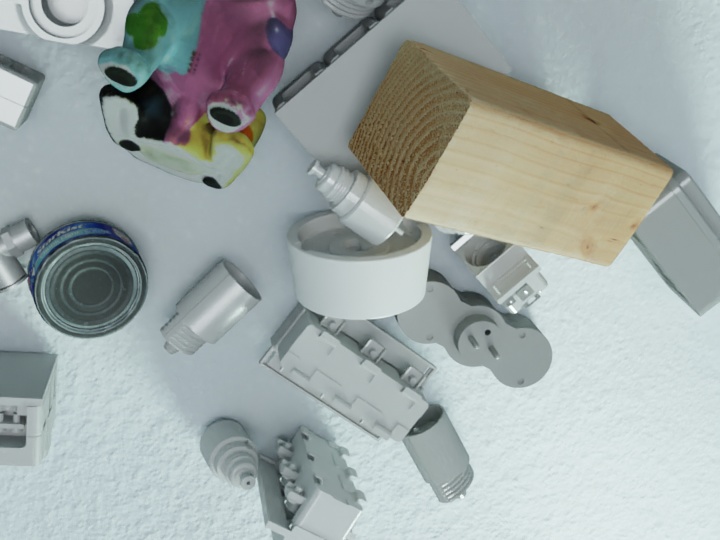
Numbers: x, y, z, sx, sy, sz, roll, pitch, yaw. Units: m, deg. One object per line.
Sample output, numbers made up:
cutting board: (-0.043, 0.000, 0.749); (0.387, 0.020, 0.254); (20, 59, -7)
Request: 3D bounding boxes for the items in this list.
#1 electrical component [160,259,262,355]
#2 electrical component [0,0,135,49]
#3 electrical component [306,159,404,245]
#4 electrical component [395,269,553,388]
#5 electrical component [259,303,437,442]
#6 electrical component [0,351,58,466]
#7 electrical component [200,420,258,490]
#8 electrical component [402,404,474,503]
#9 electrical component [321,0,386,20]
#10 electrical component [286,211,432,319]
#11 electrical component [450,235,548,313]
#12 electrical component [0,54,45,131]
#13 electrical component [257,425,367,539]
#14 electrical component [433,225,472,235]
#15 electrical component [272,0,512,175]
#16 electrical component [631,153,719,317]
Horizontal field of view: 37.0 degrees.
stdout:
electrical component: (-0.120, 0.035, 0.831); (0.081, 0.043, 0.043); (-43, 108, 6)
electrical component: (-0.202, -0.185, 0.745); (0.089, 0.055, 0.050); (8, 106, -11)
electrical component: (-0.003, -0.050, 0.756); (0.078, 0.040, 0.040); (35, 99, -18)
electrical component: (0.092, 0.052, 0.851); (0.138, 0.073, 0.052); (26, 102, -15)
electrical component: (-0.007, 0.080, 0.851); (0.121, 0.063, 0.078); (35, 99, -17)
electrical component: (-0.308, 0.103, 0.801); (0.150, 0.089, 0.061); (4, 106, -9)
electrical component: (-0.100, 0.150, 0.855); (0.040, 0.078, 0.040); (-8, 112, -21)
electrical component: (0.068, 0.157, 0.896); (0.043, 0.043, 0.081); (-28, 109, 1)
electrical component: (0.005, -0.205, 0.746); (0.043, 0.043, 0.081); (31, 136, -16)
electrical component: (0.000, 0.000, 0.807); (0.108, 0.108, 0.060); (-4, 114, -7)
electrical component: (0.111, -0.003, 0.841); (0.042, 0.081, 0.064); (-40, 131, 5)
electrical component: (-0.279, -0.119, 0.758); (0.083, 0.047, 0.075); (25, 102, -15)
electrical component: (-0.038, 0.176, 0.846); (0.079, 0.121, 0.063); (30, 98, -16)
electrical component: (0.072, -0.046, 0.819); (0.040, 0.078, 0.040); (-9, 115, -20)
electrical component: (0.020, -0.135, 0.789); (0.150, 0.061, 0.089); (-40, 108, 5)
electrical component: (0.250, -0.029, 0.847); (0.057, 0.078, 0.113); (-39, 108, 8)
